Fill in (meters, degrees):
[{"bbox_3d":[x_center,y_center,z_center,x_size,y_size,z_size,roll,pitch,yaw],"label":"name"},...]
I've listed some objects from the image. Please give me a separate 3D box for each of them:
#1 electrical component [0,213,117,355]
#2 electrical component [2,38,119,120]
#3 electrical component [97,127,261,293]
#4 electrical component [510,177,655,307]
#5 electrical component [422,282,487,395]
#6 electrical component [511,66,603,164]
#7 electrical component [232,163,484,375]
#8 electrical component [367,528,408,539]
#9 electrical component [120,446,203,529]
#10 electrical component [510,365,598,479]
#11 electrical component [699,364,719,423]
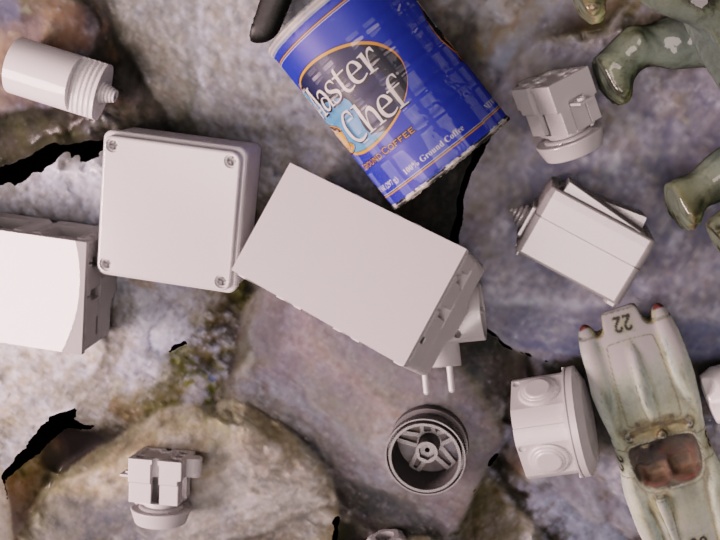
[{"bbox_3d":[-0.273,0.005,0.839,0.150,0.061,0.089,8,104,8],"label":"electrical component"},{"bbox_3d":[-0.221,-0.142,0.807,0.081,0.043,0.043,18,105,5],"label":"electrical component"},{"bbox_3d":[-0.135,-0.047,0.806,0.109,0.056,0.108,8,104,8],"label":"electrical component"},{"bbox_3d":[0.153,-0.028,0.758,0.096,0.061,0.061,28,106,3],"label":"electrical component"},{"bbox_3d":[0.055,0.052,0.796,0.077,0.044,0.079,-7,83,11],"label":"electrical component"},{"bbox_3d":[0.140,-0.107,0.747,0.048,0.066,0.055,-29,107,-20],"label":"electrical component"},{"bbox_3d":[0.000,0.000,0.763,0.150,0.062,0.089,28,88,24],"label":"electrical component"},{"bbox_3d":[0.026,0.239,0.854,0.035,0.035,0.061,-10,102,12],"label":"electrical component"},{"bbox_3d":[-0.160,0.176,0.867,0.066,0.048,0.055,3,96,8],"label":"electrical component"},{"bbox_3d":[0.142,0.112,0.783,0.051,0.080,0.080,-11,100,17],"label":"electrical component"},{"bbox_3d":[0.279,0.083,0.771,0.062,0.043,0.043,-20,98,13],"label":"electrical component"}]
